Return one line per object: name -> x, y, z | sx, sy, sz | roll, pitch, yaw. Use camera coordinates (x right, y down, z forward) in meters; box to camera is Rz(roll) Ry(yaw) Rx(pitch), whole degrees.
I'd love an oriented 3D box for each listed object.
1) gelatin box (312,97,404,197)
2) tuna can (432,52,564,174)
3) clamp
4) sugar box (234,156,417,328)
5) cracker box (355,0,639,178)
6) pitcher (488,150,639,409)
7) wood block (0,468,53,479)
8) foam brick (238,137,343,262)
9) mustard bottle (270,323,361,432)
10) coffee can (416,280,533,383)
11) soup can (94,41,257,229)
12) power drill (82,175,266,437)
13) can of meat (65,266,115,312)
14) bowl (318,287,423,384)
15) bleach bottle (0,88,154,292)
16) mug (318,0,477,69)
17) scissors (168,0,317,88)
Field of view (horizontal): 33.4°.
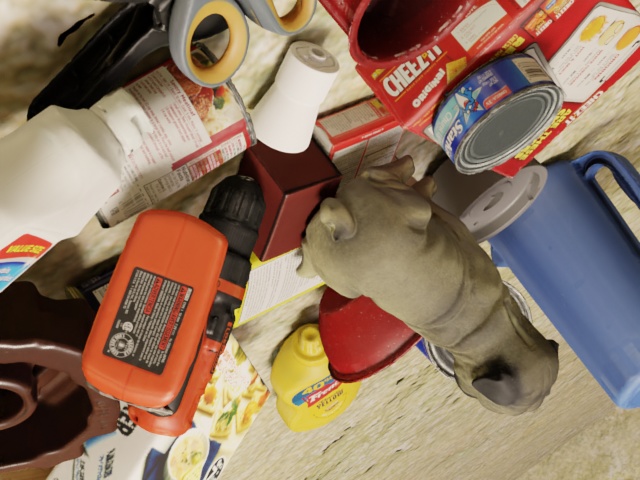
gelatin box -> 0.021, -0.064, 0.806 | 0.073, 0.030, 0.089 | -24, 154, -28
tuna can -> 0.118, -0.084, 0.713 | 0.086, 0.034, 0.086 | -27, 156, -13
clamp -> -0.087, -0.129, 0.535 | 0.171, 0.039, 0.120 | -36, 161, -14
sugar box -> -0.006, 0.001, 0.869 | 0.176, 0.048, 0.093 | -27, 155, -28
cracker box -> 0.145, -0.138, 0.785 | 0.164, 0.072, 0.213 | -43, 156, 19
pitcher -> 0.286, 0.038, 1.077 | 0.145, 0.243, 0.149 | -26, 150, -8
wood block -> -0.252, 0.255, 0.947 | 0.090, 0.091, 0.205 | -47, 153, 23
foam brick -> -0.027, -0.033, 0.771 | 0.052, 0.051, 0.078 | -21, 151, -33
mustard bottle -> -0.004, 0.133, 1.093 | 0.096, 0.058, 0.191 | -31, 155, -12
coffee can -> 0.129, 0.069, 1.020 | 0.103, 0.103, 0.140 | -35, -165, -2
soup can -> -0.096, -0.059, 0.610 | 0.102, 0.068, 0.068 | -32, 156, -10
power drill -> -0.080, 0.033, 0.656 | 0.187, 0.057, 0.184 | 75, 32, -81
can of meat -> -0.133, 0.054, 0.783 | 0.083, 0.057, 0.102 | -29, 155, -20
bowl -> 0.051, 0.051, 0.966 | 0.162, 0.055, 0.162 | -40, -164, 14
bleach bottle -> -0.185, 0.009, 0.503 | 0.250, 0.068, 0.103 | -40, 170, -16
mug -> 0.043, -0.163, 0.589 | 0.117, 0.081, 0.093 | -37, 156, 3
scissors -> -0.065, -0.137, 0.499 | 0.096, 0.016, 0.201 | -51, 147, 5
